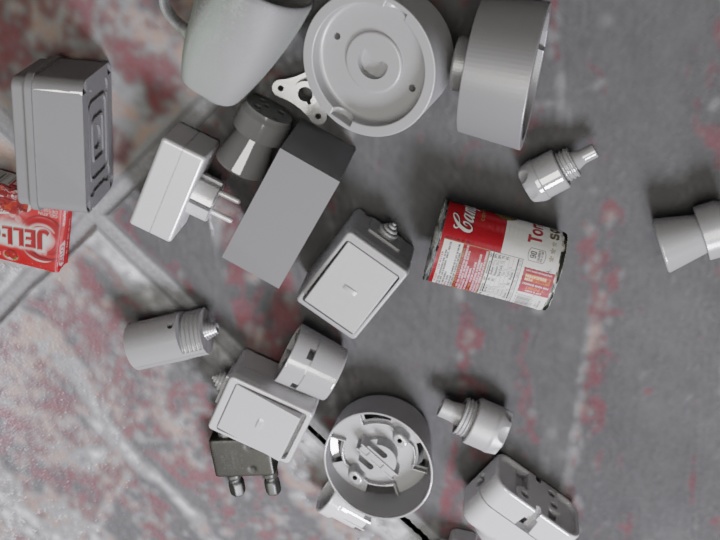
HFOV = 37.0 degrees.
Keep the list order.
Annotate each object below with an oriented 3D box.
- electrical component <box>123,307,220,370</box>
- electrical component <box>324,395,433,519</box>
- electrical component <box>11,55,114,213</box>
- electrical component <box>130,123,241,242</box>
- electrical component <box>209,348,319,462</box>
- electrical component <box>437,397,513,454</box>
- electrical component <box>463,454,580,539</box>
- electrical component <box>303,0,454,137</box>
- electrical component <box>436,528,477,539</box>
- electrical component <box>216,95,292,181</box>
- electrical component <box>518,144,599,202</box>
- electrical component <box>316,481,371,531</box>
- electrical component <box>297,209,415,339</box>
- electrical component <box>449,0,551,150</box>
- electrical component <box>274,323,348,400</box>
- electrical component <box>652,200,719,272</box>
[{"bbox_3d":[-0.163,0.060,0.952,0.081,0.043,0.043,-13,111,14],"label":"electrical component"},{"bbox_3d":[0.018,0.164,0.958,0.099,0.064,0.099,3,114,7],"label":"electrical component"},{"bbox_3d":[-0.239,-0.110,0.870,0.057,0.078,0.113,6,115,3],"label":"electrical component"},{"bbox_3d":[-0.136,-0.064,0.890,0.076,0.047,0.083,26,115,-3],"label":"electrical component"},{"bbox_3d":[-0.090,0.120,0.958,0.096,0.061,0.061,25,115,-2],"label":"electrical component"},{"bbox_3d":[0.099,0.132,0.943,0.062,0.043,0.043,23,115,0],"label":"electrical component"},{"bbox_3d":[0.142,0.220,0.969,0.095,0.053,0.059,36,114,-8],"label":"electrical component"},{"bbox_3d":[0.019,-0.161,0.810,0.108,0.060,0.108,12,119,24],"label":"electrical component"},{"bbox_3d":[0.089,0.292,1.008,0.058,0.057,0.078,11,115,4],"label":"electrical component"},{"bbox_3d":[-0.085,-0.106,0.864,0.045,0.045,0.055,29,115,-4],"label":"electrical component"},{"bbox_3d":[0.157,-0.079,0.843,0.061,0.035,0.035,-28,107,17],"label":"electrical component"},{"bbox_3d":[-0.011,0.218,1.002,0.046,0.040,0.040,32,115,-13],"label":"electrical component"},{"bbox_3d":[0.000,0.000,0.889,0.062,0.061,0.096,35,115,-7],"label":"electrical component"},{"bbox_3d":[0.099,-0.146,0.785,0.060,0.108,0.108,12,115,10],"label":"electrical component"},{"bbox_3d":[-0.042,0.081,0.937,0.047,0.055,0.055,27,115,-7],"label":"electrical component"},{"bbox_3d":[0.263,-0.027,0.844,0.055,0.045,0.045,-18,110,16],"label":"electrical component"}]
